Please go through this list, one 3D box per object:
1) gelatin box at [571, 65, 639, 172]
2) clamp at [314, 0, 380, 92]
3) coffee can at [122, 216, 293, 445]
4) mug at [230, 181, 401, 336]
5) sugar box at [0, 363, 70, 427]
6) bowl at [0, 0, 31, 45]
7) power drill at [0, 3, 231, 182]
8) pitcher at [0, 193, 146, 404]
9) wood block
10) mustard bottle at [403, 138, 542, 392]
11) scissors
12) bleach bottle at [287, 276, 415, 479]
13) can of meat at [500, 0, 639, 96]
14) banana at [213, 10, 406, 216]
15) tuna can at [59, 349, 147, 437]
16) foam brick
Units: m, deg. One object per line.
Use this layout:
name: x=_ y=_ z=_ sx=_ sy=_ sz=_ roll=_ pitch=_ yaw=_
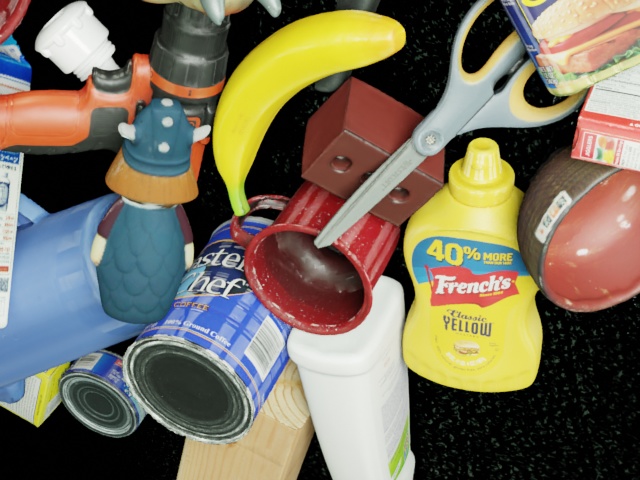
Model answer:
gelatin box: x=0.182 y=-0.071 z=0.574 sx=0.073 sy=0.089 sz=0.030 roll=15 pitch=134 yaw=17
clamp: x=0.017 y=-0.188 z=0.600 sx=0.164 sy=0.036 sz=0.210 roll=47 pitch=137 yaw=-15
coffee can: x=-0.066 y=0.064 z=0.783 sx=0.103 sy=0.140 sz=0.103 roll=15 pitch=133 yaw=16
mug: x=-0.005 y=0.001 z=0.738 sx=0.117 sy=0.081 sz=0.093 roll=20 pitch=132 yaw=13
sugar box: x=-0.327 y=0.101 z=1.022 sx=0.176 sy=0.048 sz=0.093 roll=31 pitch=135 yaw=6
bowl: x=-0.267 y=-0.196 z=0.706 sx=0.162 sy=0.055 sz=0.162 roll=-3 pitch=119 yaw=-5
power drill: x=-0.156 y=-0.105 z=0.695 sx=0.187 sy=0.057 sz=0.185 roll=5 pitch=130 yaw=-15
pitcher: x=-0.232 y=0.035 z=0.864 sx=0.243 sy=0.145 sz=0.149 roll=-19 pitch=149 yaw=34
wood block: x=-0.059 y=0.170 z=0.906 sx=0.091 sy=0.090 sz=0.206 roll=25 pitch=135 yaw=8
mustard bottle: x=0.104 y=0.016 z=0.710 sx=0.096 sy=0.058 sz=0.192 roll=9 pitch=130 yaw=16
scissors: x=0.085 y=-0.058 z=0.633 sx=0.096 sy=0.016 sz=0.202 roll=26 pitch=110 yaw=-12
bleach bottle: x=0.035 y=0.150 z=0.828 sx=0.068 sy=0.102 sz=0.251 roll=9 pitch=130 yaw=23
can of meat: x=0.145 y=-0.134 z=0.555 sx=0.102 sy=0.057 sz=0.084 roll=-23 pitch=117 yaw=24
banana: x=-0.020 y=-0.092 z=0.660 sx=0.069 sy=0.037 sz=0.198 roll=48 pitch=137 yaw=1
tuna can: x=-0.200 y=0.144 z=0.998 sx=0.086 sy=0.033 sz=0.086 roll=15 pitch=133 yaw=17
foam brick: x=0.034 y=-0.056 z=0.677 sx=0.078 sy=0.051 sz=0.053 roll=26 pitch=138 yaw=-20
